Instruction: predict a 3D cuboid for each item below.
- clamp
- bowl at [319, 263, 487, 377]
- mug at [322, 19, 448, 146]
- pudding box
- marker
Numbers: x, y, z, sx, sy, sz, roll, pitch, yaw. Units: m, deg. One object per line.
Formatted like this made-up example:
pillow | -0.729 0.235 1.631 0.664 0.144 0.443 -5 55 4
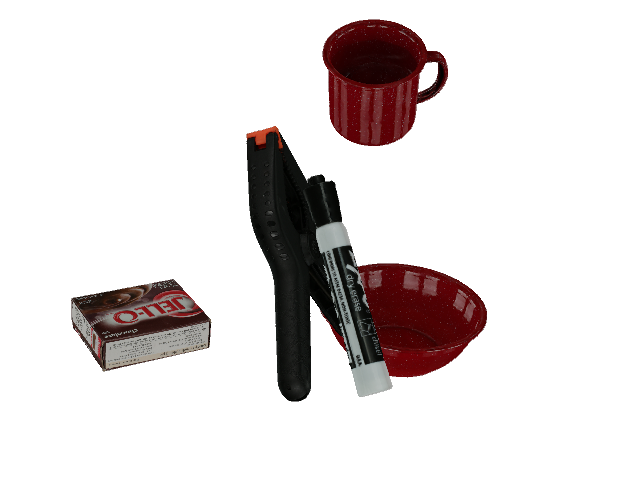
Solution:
clamp | -0.016 0.011 0.873 0.036 0.210 0.164 -12 2 20
bowl | 0.076 0.083 1.026 0.162 0.055 0.162 3 28 -2
mug | 0.060 -0.144 0.979 0.117 0.093 0.081 -13 -39 -10
pudding box | -0.175 0.081 1.040 0.113 0.039 0.090 -12 29 -28
marker | 0.013 0.023 0.571 0.020 0.121 0.020 -15 -10 -3
